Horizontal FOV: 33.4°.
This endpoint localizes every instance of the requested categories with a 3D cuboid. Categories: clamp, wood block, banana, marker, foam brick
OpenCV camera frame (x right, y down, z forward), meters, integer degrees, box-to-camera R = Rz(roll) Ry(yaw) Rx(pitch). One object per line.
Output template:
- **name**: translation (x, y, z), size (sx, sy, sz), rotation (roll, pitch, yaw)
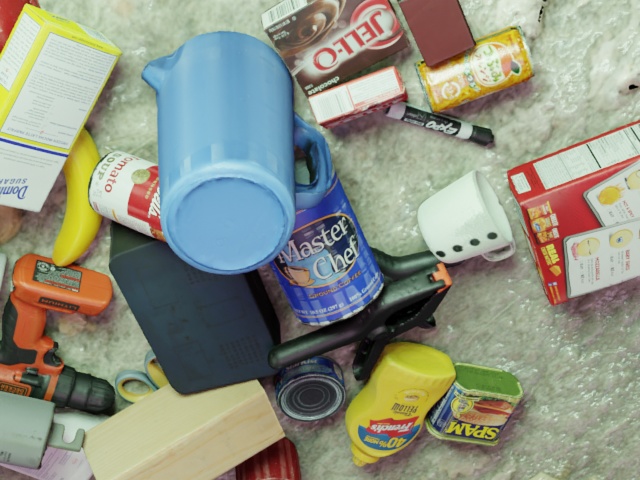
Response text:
- **clamp**: translation (0.070, 0.051, 1.194), size (0.171, 0.039, 0.120), rotation (4, 124, -4)
- **wood block**: translation (-0.158, 0.226, 1.225), size (0.206, 0.091, 0.090), rotation (-30, 131, -11)
- **banana**: translation (-0.248, -0.051, 1.069), size (0.070, 0.037, 0.198), rotation (10, 128, 15)
- **marker**: translation (0.122, -0.118, 1.077), size (0.121, 0.020, 0.020), rotation (15, 125, -19)
- **clamp**: translation (0.065, 0.095, 1.175), size (0.210, 0.036, 0.164), rotation (-35, 150, 21)
- **foam brick**: translation (0.104, -0.209, 0.980), size (0.051, 0.053, 0.078), rotation (-23, 128, 10)

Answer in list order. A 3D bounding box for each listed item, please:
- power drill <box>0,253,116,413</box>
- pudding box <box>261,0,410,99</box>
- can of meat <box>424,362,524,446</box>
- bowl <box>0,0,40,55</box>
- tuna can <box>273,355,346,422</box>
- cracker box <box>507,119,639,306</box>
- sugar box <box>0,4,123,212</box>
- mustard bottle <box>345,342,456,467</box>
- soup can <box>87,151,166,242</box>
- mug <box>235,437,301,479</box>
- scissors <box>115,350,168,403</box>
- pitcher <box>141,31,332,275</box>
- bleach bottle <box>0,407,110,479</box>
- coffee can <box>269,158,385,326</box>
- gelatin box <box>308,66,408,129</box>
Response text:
- **power drill**: translation (-0.293, 0.112, 1.176), size (0.184, 0.057, 0.188), rotation (17, 124, -20)
- **pudding box**: translation (0.015, -0.195, 0.987), size (0.113, 0.039, 0.090), rotation (-25, 129, 13)
- **can of meat**: translation (0.191, 0.202, 1.321), size (0.102, 0.057, 0.084), rotation (11, 123, -18)
- **bowl**: translation (-0.327, -0.179, 0.940), size (0.162, 0.055, 0.162), rotation (-4, 128, -5)
- **tuna can**: translation (-0.012, 0.180, 1.287), size (0.086, 0.034, 0.086), rotation (-4, 129, -5)
- **cracker box**: translation (0.322, -0.037, 1.139), size (0.214, 0.072, 0.164), rotation (-21, 129, 7)
- **sugar box**: translation (-0.259, -0.114, 0.959), size (0.093, 0.048, 0.176), rotation (14, 114, -53)
- **mustard bottle**: translation (0.084, 0.211, 1.311), size (0.096, 0.058, 0.192), rotation (11, 127, -22)
- **soup can**: translation (-0.166, -0.041, 1.037), size (0.102, 0.068, 0.068), rotation (21, 133, 23)
- **mug**: translation (-0.067, 0.309, 1.351), size (0.093, 0.081, 0.117), rotation (5, 127, -12)
- **scissors**: translation (-0.178, 0.206, 1.296), size (0.096, 0.016, 0.201), rotation (-16, 129, 6)
- **pitcher**: translation (-0.072, -0.075, 0.938), size (0.149, 0.243, 0.145), rotation (-16, 123, 5)
- **bleach bottle**: translation (-0.375, 0.211, 1.242), size (0.250, 0.068, 0.103), rotation (26, 118, -23)
- **coffee can**: translation (-0.007, 0.001, 1.081), size (0.103, 0.103, 0.140), rotation (-22, 115, 9)
- **gelatin box**: translation (0.038, -0.134, 1.017), size (0.089, 0.073, 0.030), rotation (-19, 90, 7)
